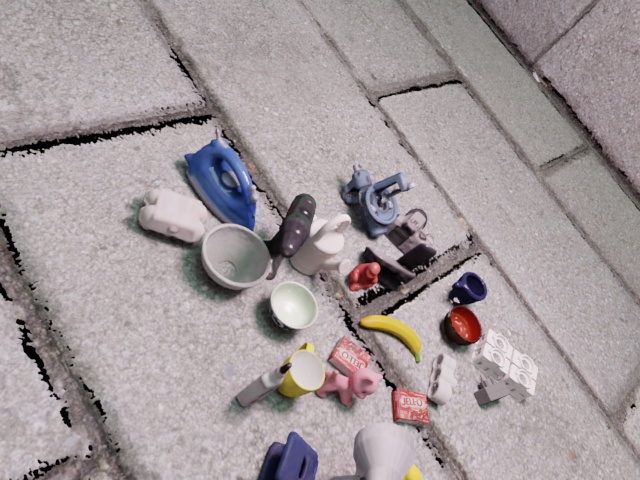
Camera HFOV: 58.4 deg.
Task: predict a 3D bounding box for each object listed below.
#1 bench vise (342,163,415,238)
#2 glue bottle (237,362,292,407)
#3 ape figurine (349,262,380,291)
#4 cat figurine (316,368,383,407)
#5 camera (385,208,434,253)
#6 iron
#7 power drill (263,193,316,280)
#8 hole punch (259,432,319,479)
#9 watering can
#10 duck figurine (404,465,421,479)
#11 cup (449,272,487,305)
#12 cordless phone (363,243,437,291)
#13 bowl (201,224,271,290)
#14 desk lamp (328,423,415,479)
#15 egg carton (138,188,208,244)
[{"bbox_3d":[0.157,-0.138,1.596,0.207,0.219,0.122,48,44,4],"label":"bench vise"},{"bbox_3d":[-0.100,0.280,1.139,0.078,0.172,0.037,-21,72,-43],"label":"glue bottle"},{"bbox_3d":[0.122,0.089,1.495,0.078,0.092,0.076,29,46,-15],"label":"ape figurine"},{"bbox_3d":[0.072,0.316,1.275,0.128,0.117,0.067,22,48,-21],"label":"cat figurine"},{"bbox_3d":[0.283,-0.033,1.694,0.143,0.100,0.137,46,44,2],"label":"camera"},{"bbox_3d":[-0.212,-0.140,1.390,0.119,0.141,0.258,-28,77,-44],"label":"iron"},{"bbox_3d":[-0.083,0.001,1.332,0.076,0.208,0.230,32,46,-12],"label":"power drill"},{"bbox_3d":[-0.049,0.442,1.115,0.101,0.091,0.109,32,46,-12],"label":"hole punch"},{"bbox_3d":[0.015,0.004,1.408,0.173,0.193,0.101,45,44,1],"label":"watering can"},{"bbox_3d":[0.181,0.509,1.234,0.078,0.086,0.104,8,55,-31],"label":"duck figurine"},{"bbox_3d":[0.410,0.150,1.654,0.118,0.094,0.091,7,55,-31],"label":"cup"},{"bbox_3d":[0.211,0.041,1.528,0.148,0.184,0.094,26,47,-17],"label":"cordless phone"},{"bbox_3d":[-0.201,0.050,1.307,0.168,0.074,0.167,19,50,-23],"label":"bowl"},{"bbox_3d":[0.088,0.478,1.099,0.118,0.213,0.203,31,46,-12],"label":"desk lamp"},{"bbox_3d":[-0.330,-0.053,1.294,0.151,0.069,0.107,19,50,-24],"label":"egg carton"}]
